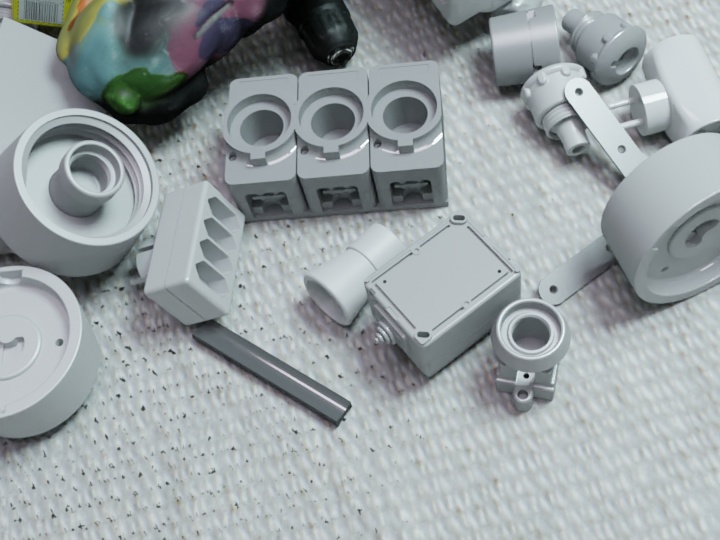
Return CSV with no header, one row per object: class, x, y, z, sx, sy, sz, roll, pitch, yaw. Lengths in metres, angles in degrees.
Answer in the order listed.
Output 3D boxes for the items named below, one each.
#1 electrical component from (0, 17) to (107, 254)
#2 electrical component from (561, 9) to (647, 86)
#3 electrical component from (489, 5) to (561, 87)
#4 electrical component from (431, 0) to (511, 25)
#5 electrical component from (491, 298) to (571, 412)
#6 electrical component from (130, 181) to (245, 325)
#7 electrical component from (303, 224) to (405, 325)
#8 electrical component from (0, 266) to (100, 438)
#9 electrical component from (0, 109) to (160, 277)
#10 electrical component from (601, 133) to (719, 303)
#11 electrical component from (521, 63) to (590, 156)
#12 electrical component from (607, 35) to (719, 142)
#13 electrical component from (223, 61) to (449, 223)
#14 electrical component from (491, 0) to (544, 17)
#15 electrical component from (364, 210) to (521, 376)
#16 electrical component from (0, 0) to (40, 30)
electrical component,-0.242,-0.091,0.777,0.089,0.062,0.150,21,60,-25
electrical component,0.174,-0.168,0.783,0.048,0.048,0.062,-35,56,-11
electrical component,0.120,-0.161,0.782,0.047,0.055,0.055,-7,61,9
electrical component,0.064,-0.264,0.784,0.089,0.061,0.150,-32,73,-7
electrical component,0.106,0.048,0.670,0.048,0.055,0.066,9,64,13
electrical component,-0.127,-0.007,0.738,0.076,0.047,0.083,-15,52,27
electrical component,0.000,0.000,0.721,0.044,0.044,0.065,39,69,24
electrical component,-0.226,0.059,0.711,0.108,0.060,0.108,-4,61,6
electrical component,-0.187,-0.056,0.719,0.108,0.060,0.108,14,64,-29
electrical component,0.203,-0.037,0.675,0.108,0.108,0.060,-25,55,-5
electrical component,0.144,-0.111,0.757,0.048,0.048,0.062,-16,67,0
electrical component,0.213,-0.116,0.749,0.079,0.043,0.077,-15,61,0
electrical component,-0.016,-0.092,0.760,0.150,0.061,0.089,-4,62,6
electrical component,0.124,-0.211,0.819,0.035,0.035,0.061,17,63,17
electrical component,0.049,0.021,0.689,0.096,0.061,0.061,-36,63,-11
electrical component,-0.282,-0.202,0.870,0.043,0.043,0.062,5,64,11
